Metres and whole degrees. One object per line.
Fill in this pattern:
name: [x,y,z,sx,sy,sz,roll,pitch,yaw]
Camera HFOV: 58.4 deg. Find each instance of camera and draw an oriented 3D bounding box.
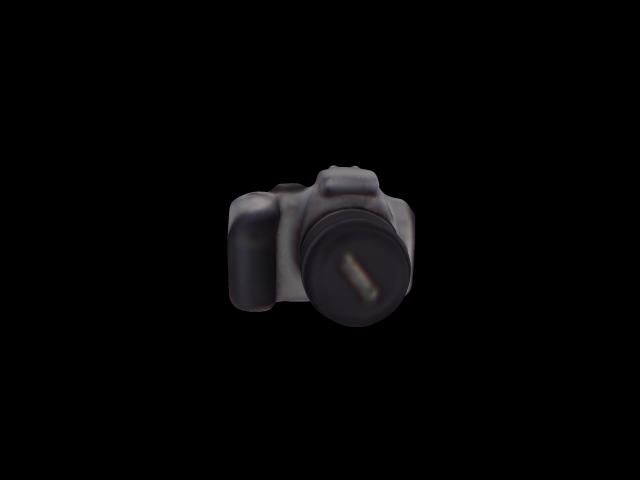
camera: [0.004,0.001,0.400,0.143,0.101,0.136,-1,11,-3]
